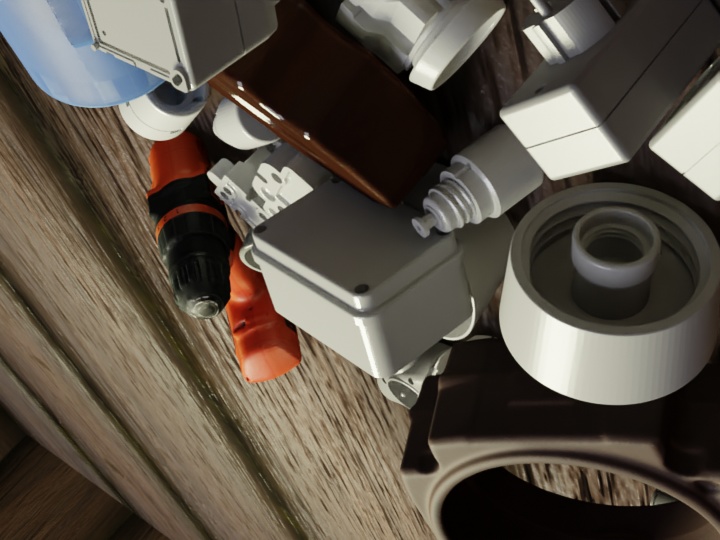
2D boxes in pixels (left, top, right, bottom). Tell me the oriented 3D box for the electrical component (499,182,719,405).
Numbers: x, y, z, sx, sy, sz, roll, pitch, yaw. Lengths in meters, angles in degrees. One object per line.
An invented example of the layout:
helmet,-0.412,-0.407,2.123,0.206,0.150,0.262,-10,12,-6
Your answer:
electrical component,0.122,0.004,0.523,0.108,0.108,0.060,28,147,28

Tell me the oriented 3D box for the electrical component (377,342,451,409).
electrical component,0.039,0.071,0.839,0.079,0.044,0.077,48,156,-17

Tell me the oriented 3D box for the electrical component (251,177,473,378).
electrical component,0.000,0.000,0.612,0.113,0.078,0.057,30,145,44

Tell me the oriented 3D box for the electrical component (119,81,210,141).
electrical component,-0.137,-0.124,0.756,0.055,0.055,0.047,47,152,-12

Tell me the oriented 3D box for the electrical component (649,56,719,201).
electrical component,0.169,-0.057,0.413,0.076,0.047,0.083,39,157,4

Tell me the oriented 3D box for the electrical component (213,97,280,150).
electrical component,-0.078,-0.101,0.722,0.040,0.040,0.078,50,155,-19

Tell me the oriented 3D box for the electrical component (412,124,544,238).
electrical component,0.061,-0.044,0.570,0.040,0.078,0.040,49,166,17

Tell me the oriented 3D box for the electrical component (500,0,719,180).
electrical component,0.090,-0.093,0.425,0.075,0.083,0.047,48,156,-16

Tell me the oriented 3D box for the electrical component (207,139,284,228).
electrical component,-0.063,-0.063,0.747,0.066,0.055,0.048,43,157,-4

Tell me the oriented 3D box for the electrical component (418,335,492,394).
electrical component,0.084,0.090,0.762,0.080,0.080,0.051,36,150,11

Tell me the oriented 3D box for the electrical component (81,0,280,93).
electrical component,-0.074,-0.130,0.418,0.062,0.061,0.096,27,144,30

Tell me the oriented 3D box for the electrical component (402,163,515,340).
electrical component,0.046,-0.014,0.655,0.099,0.064,0.099,34,155,18

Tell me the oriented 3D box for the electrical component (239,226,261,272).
electrical component,-0.062,-0.031,0.785,0.045,0.055,0.045,4,150,3

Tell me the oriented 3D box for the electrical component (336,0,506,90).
electrical component,0.030,-0.122,0.501,0.057,0.058,0.078,43,157,3

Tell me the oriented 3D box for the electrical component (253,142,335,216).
electrical component,-0.028,-0.063,0.691,0.058,0.057,0.078,41,157,0
